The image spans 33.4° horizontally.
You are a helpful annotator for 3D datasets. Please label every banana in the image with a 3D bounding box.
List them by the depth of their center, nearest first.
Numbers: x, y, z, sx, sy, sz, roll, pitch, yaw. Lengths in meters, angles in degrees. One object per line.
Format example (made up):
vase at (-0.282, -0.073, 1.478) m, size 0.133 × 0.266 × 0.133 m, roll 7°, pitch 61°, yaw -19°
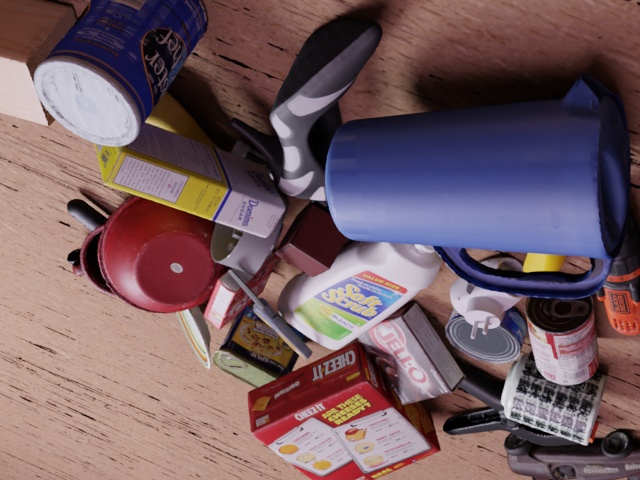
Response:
banana at (0.202, -0.019, 1.006) m, size 0.070 × 0.037 × 0.197 m, roll 21°, pitch 150°, yaw 43°

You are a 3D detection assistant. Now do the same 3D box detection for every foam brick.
foam brick at (-0.008, 0.001, 1.145) m, size 0.051 × 0.053 × 0.078 m, roll 32°, pitch 166°, yaw -8°

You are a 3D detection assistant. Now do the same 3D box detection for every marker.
marker at (-0.038, -0.067, 1.120) m, size 0.121 × 0.020 × 0.020 m, roll 30°, pitch 147°, yaw -6°

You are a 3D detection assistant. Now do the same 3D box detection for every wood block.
wood block at (-0.351, -0.200, 1.090) m, size 0.206 × 0.090 × 0.091 m, roll 16°, pitch 146°, yaw 17°

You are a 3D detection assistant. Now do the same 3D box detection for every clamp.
clamp at (0.228, 0.201, 1.292) m, size 0.210 × 0.036 × 0.164 m, roll 6°, pitch 141°, yaw 31°
clamp at (-0.248, 0.007, 1.354) m, size 0.171 × 0.039 × 0.120 m, roll 12°, pitch 145°, yaw 8°

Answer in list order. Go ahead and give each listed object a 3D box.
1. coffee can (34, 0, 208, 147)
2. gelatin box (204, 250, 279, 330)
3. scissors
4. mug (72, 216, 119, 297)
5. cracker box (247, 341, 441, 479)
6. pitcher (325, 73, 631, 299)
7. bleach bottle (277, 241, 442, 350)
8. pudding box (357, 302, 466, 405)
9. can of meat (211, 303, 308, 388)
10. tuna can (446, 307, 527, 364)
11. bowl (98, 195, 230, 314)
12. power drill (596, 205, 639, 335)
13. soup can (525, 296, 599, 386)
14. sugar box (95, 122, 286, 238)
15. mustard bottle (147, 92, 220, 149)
coffee can at (-0.177, -0.169, 0.962) m, size 0.103 × 0.140 × 0.103 m, roll 18°, pitch 147°, yaw 12°
gelatin box at (-0.091, 0.054, 1.250) m, size 0.030 × 0.089 × 0.073 m, roll 39°, pitch 136°, yaw 11°
scissors at (-0.071, 0.072, 1.216) m, size 0.096 × 0.016 × 0.201 m, roll 34°, pitch 167°, yaw 48°
mug at (-0.243, 0.015, 1.284) m, size 0.117 × 0.081 × 0.093 m, roll -22°, pitch 107°, yaw 12°
cracker box at (0.033, 0.231, 1.353) m, size 0.164 × 0.072 × 0.213 m, roll -27°, pitch 136°, yaw 16°
pitcher at (0.134, -0.042, 0.900) m, size 0.243 × 0.149 × 0.144 m, roll 1°, pitch 159°, yaw 27°
bleach bottle at (0.051, 0.039, 1.167) m, size 0.102 × 0.068 × 0.251 m, roll 36°, pitch 144°, yaw -9°
pudding box at (0.105, 0.134, 1.255) m, size 0.113 × 0.039 × 0.090 m, roll 54°, pitch 142°, yaw -8°
can of meat at (-0.076, 0.140, 1.375) m, size 0.102 × 0.083 × 0.058 m, roll 28°, pitch 148°, yaw -2°
tuna can at (0.185, 0.099, 1.181) m, size 0.086 × 0.033 × 0.086 m, roll 19°, pitch 147°, yaw 13°
bowl at (-0.169, 0.022, 1.212) m, size 0.162 × 0.162 × 0.055 m, roll 46°, pitch -175°, yaw -27°
power drill at (0.338, 0.031, 0.958) m, size 0.188 × 0.057 × 0.184 m, roll 9°, pitch 148°, yaw 30°
soup can at (0.251, 0.097, 1.099) m, size 0.069 × 0.068 × 0.102 m, roll 9°, pitch 144°, yaw 26°
sugar box at (-0.126, -0.063, 1.036) m, size 0.176 × 0.093 × 0.048 m, roll 22°, pitch 113°, yaw -28°
mustard bottle at (-0.164, -0.108, 1.114) m, size 0.096 × 0.058 × 0.191 m, roll -2°, pitch 138°, yaw 47°
